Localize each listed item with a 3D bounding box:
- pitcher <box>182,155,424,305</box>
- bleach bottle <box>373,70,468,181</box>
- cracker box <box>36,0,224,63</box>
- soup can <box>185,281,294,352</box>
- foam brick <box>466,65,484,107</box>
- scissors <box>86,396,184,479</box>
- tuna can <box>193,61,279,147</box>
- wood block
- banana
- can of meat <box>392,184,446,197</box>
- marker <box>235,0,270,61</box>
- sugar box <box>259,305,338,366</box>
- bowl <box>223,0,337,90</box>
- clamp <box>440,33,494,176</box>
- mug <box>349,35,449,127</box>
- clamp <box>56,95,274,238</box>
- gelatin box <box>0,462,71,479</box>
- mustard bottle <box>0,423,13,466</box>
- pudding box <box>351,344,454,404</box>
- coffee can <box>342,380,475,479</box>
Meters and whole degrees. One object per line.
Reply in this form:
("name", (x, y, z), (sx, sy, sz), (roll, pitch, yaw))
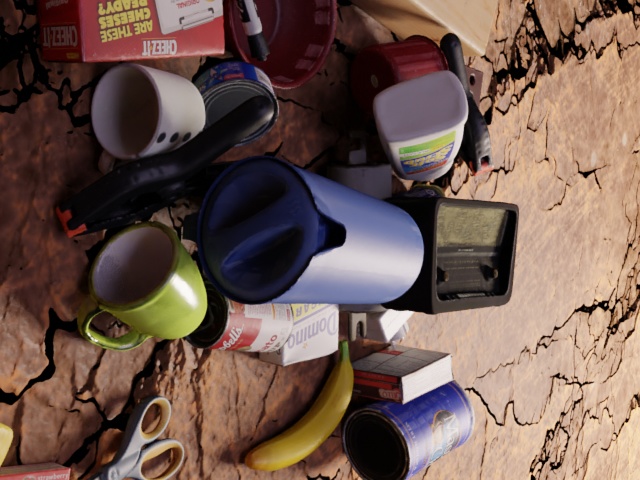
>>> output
("pitcher", (-0.007, 0.001, 1.042), (0.145, 0.149, 0.242), (-47, 153, 19))
("bleach bottle", (0.124, -0.117, 1.239), (0.250, 0.102, 0.068), (46, 29, -75))
("cracker box", (-0.170, -0.267, 0.939), (0.163, 0.072, 0.214), (-14, 107, -46))
("soup can", (-0.084, 0.080, 1.093), (0.102, 0.069, 0.068), (11, 87, -50))
("foam brick", (0.171, -0.183, 1.366), (0.052, 0.051, 0.078), (7, 89, -50))
("scissors", (-0.193, 0.199, 0.998), (0.201, 0.016, 0.096), (4, 85, -60))
("tuna can", (-0.086, -0.133, 1.047), (0.086, 0.086, 0.034), (40, 24, -45))
("wood block", (0.114, -0.296, 1.253), (0.205, 0.091, 0.090), (23, 79, -49))
("banana", (-0.013, 0.204, 1.221), (0.069, 0.037, 0.197), (53, 53, -17))
("can of meat", (0.112, -0.010, 1.318), (0.083, 0.058, 0.102), (-21, 111, -45))
("marker", (-0.071, -0.227, 1.012), (0.020, 0.020, 0.121), (-40, 124, -39))
("sugar box", (-0.022, 0.044, 1.176), (0.093, 0.048, 0.176), (-10, 101, -46))
("bowl", (-0.053, -0.235, 1.091), (0.161, 0.055, 0.162), (-10, 103, -48))
("clamp", (0.168, -0.164, 1.276), (0.039, 0.120, 0.171), (-24, 81, -6))
("mug", (0.084, -0.180, 1.246), (0.081, 0.093, 0.117), (-15, 145, -40))
("clamp", (-0.136, -0.054, 0.980), (0.210, 0.164, 0.036), (-26, 76, -7))
("gelatin box", (-0.264, 0.236, 0.931), (0.089, 0.030, 0.073), (7, 89, -50))
("mustard bottle", (-0.323, 0.222, 0.840), (0.096, 0.058, 0.191), (38, 67, -44))
("pudding box", (0.095, 0.162, 1.297), (0.113, 0.090, 0.039), (-18, 108, -48))
("coffee can", (0.110, 0.233, 1.315), (0.140, 0.103, 0.103), (-19, 109, -46))
